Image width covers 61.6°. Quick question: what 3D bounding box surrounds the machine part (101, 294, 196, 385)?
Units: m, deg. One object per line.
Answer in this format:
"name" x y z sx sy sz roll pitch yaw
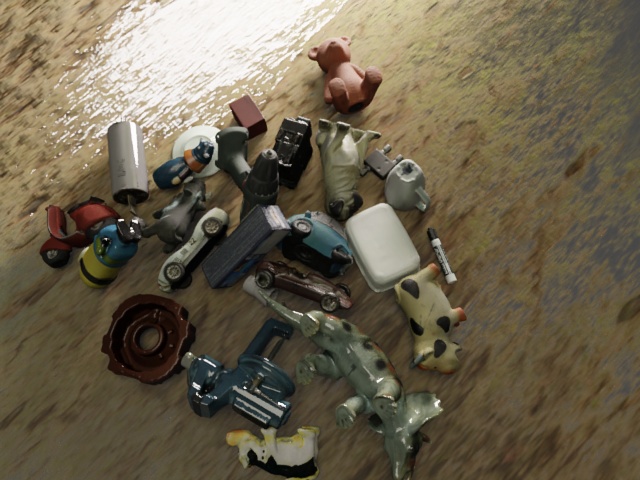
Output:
"machine part" -0.330 0.192 1.045 0.179 0.056 0.179 -2 69 5

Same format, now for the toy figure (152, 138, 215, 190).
"toy figure" -0.286 -0.163 1.150 0.154 0.058 0.064 -27 85 12

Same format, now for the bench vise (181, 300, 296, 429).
"bench vise" -0.127 0.227 0.988 0.224 0.128 0.240 18 51 23

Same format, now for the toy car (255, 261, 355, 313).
"toy car" -0.029 0.084 1.031 0.202 0.089 0.053 18 101 17

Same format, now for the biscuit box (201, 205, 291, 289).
"biscuit box" -0.147 0.016 1.035 0.202 0.059 0.063 -41 68 29

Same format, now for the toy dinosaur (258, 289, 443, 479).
"toy dinosaur" 0.065 0.223 0.948 0.131 0.192 0.405 -46 65 18

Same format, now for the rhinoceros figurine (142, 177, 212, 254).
"rhinoceros figurine" -0.286 -0.058 1.092 0.073 0.112 0.190 40 34 -19

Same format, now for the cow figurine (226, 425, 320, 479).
"cow figurine" -0.085 0.378 0.956 0.167 0.068 0.098 -2 76 5

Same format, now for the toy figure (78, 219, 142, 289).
"toy figure" -0.417 0.029 1.059 0.180 0.082 0.089 -34 46 34

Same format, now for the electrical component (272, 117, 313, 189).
"electrical component" -0.057 -0.188 1.125 0.058 0.114 0.134 20 75 9

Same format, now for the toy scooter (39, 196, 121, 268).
"toy scooter" -0.516 -0.036 1.133 0.184 0.075 0.135 -29 70 -1

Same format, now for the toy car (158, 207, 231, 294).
"toy car" -0.255 0.023 1.088 0.056 0.073 0.202 36 77 11

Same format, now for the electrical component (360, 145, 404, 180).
"electrical component" 0.130 -0.159 1.148 0.094 0.021 0.063 -42 73 -10

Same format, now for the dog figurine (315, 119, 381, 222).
"dog figurine" 0.033 -0.146 1.125 0.121 0.172 0.190 12 101 -15

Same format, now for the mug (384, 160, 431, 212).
"mug" 0.179 -0.106 1.081 0.081 0.107 0.110 -35 70 -6

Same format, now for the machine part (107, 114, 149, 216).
"machine part" -0.418 -0.167 1.166 0.079 0.079 0.243 -12 69 0

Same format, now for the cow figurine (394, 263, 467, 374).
"cow figurine" 0.201 0.156 0.999 0.127 0.085 0.195 -23 73 -10

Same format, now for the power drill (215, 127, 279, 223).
"power drill" -0.141 -0.138 1.073 0.086 0.231 0.207 -19 53 -27

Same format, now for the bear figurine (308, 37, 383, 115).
"bear figurine" 0.050 -0.380 1.180 0.120 0.132 0.196 -17 76 -4

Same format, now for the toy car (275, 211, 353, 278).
"toy car" -0.002 -0.003 1.065 0.162 0.109 0.103 27 55 2
